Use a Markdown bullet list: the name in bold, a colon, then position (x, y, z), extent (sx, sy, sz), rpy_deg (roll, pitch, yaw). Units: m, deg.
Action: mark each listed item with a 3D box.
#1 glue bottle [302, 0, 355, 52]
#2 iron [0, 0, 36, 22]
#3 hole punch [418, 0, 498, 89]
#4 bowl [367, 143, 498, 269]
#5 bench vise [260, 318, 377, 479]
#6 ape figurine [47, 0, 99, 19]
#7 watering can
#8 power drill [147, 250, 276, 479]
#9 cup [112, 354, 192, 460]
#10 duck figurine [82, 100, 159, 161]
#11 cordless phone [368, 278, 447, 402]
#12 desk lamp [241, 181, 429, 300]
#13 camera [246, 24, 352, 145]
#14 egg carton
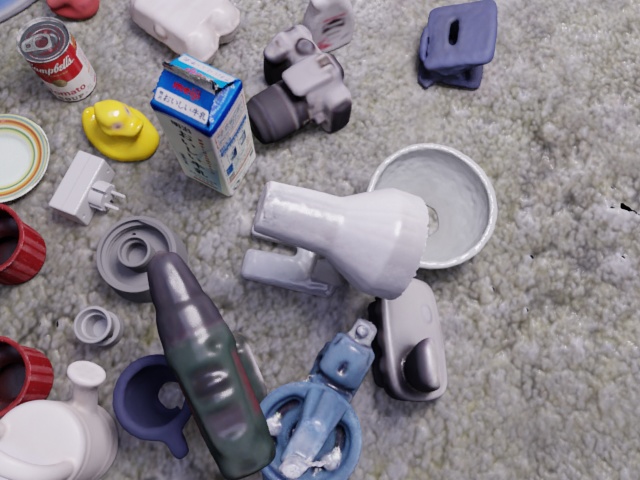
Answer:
- **glue bottle**: position (0.013, -0.320, 0.772), extent (0.078, 0.173, 0.037), rpy_deg (-28, 76, -9)
- **iron**: position (-0.482, -0.394, 0.795), extent (0.118, 0.141, 0.258), rpy_deg (40, 77, 10)
- **hole punch**: position (0.192, -0.279, 0.809), extent (0.101, 0.091, 0.109), rpy_deg (8, 74, 1)
- **bowl**: position (0.138, -0.035, 0.745), extent (0.167, 0.075, 0.167), rpy_deg (1, 74, -2)
- **bench vise**: position (-0.008, 0.173, 0.605), extent (0.121, 0.220, 0.207), rpy_deg (11, 74, 2)
- **ape figurine**: position (-0.362, -0.365, 0.816), extent (0.076, 0.092, 0.078), rpy_deg (40, 77, 9)
- **watering can**: position (-0.288, 0.211, 0.599), extent (0.101, 0.194, 0.173), rpy_deg (8, 74, 1)
- **power drill**: position (-0.113, 0.137, 0.618), extent (0.075, 0.208, 0.229), rpy_deg (-25, 76, -8)
- **cup**: position (-0.173, 0.193, 0.659), extent (0.092, 0.095, 0.117), rpy_deg (-28, 76, -9)
- **duck figurine**: position (-0.273, -0.156, 0.762), extent (0.104, 0.086, 0.077), rpy_deg (23, 74, 5)
- **cordless phone**: position (0.110, 0.107, 0.646), extent (0.094, 0.185, 0.147), rpy_deg (-7, 74, -3)
- **desk lamp**: position (0.006, 0.002, 0.658), extent (0.203, 0.213, 0.118), rpy_deg (11, 74, 2)
- **camera**: position (-0.043, -0.204, 0.775), extent (0.137, 0.101, 0.143), rpy_deg (-32, 77, -10)
- **egg carton**: position (-0.194, -0.322, 0.821), extent (0.150, 0.069, 0.107), rpy_deg (35, 76, 8)
